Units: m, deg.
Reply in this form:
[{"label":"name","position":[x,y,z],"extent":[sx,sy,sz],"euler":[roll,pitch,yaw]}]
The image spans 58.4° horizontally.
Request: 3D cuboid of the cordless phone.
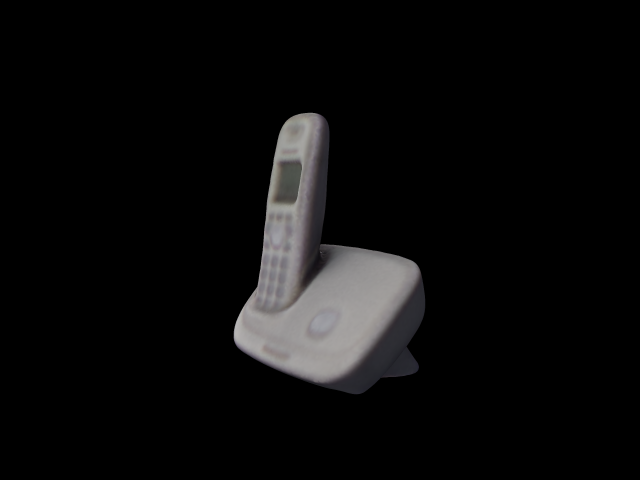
[{"label":"cordless phone","position":[0.004,0.001,0.400],"extent":[0.094,0.185,0.147],"euler":[-5,8,-40]}]
